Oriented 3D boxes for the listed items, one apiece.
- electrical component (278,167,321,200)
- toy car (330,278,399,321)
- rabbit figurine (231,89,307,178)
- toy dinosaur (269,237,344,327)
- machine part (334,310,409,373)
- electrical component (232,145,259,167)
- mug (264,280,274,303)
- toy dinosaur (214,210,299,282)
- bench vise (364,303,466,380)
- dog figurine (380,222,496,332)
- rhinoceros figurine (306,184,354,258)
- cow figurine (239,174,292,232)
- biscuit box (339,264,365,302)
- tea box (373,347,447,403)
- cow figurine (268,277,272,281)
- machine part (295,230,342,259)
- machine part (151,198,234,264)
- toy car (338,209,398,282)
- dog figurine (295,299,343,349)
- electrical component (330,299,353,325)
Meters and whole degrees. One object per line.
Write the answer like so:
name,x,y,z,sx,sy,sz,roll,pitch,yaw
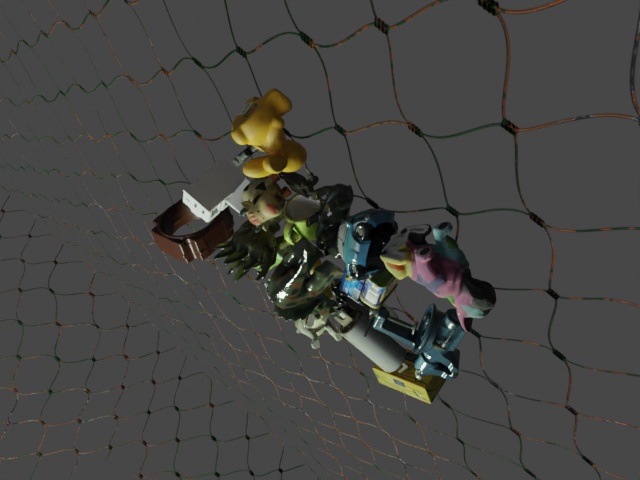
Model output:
electrical component,-0.044,-0.135,1.210,0.102,0.045,0.078,27,169,39
toy car,0.112,0.165,1.386,0.202,0.056,0.073,34,155,19
rabbit figurine,-0.093,-0.201,1.113,0.122,0.162,0.173,-9,139,40
toy dinosaur,-0.053,0.102,1.215,0.131,0.192,0.404,40,180,18
machine part,0.133,0.253,1.343,0.243,0.079,0.079,41,151,-16
electrical component,-0.179,-0.200,1.274,0.021,0.063,0.094,51,150,-12
mug,-0.121,0.169,1.645,0.110,0.081,0.107,20,151,28
toy dinosaur,-0.154,0.014,1.307,0.105,0.198,0.472,53,169,-15
bench vise,0.220,0.222,1.240,0.241,0.129,0.223,22,139,3
dog figurine,0.245,0.080,1.074,0.192,0.108,0.219,-7,125,52
rhinoceros figurine,0.031,-0.041,1.185,0.073,0.112,0.190,42,142,38
cow figurine,-0.133,-0.091,1.236,0.085,0.127,0.195,47,174,-23
biscuit box,0.099,0.067,1.271,0.059,0.063,0.202,34,149,15
tea box,0.238,0.349,1.417,0.170,0.098,0.068,9,136,43
cow figurine,-0.097,0.109,1.524,0.068,0.098,0.167,41,150,-7
machine part,-0.003,-0.004,1.332,0.139,0.039,0.084,29,152,22
machine part,-0.369,-0.039,1.563,0.202,0.201,0.087,23,142,32
toy car,0.089,0.001,1.131,0.103,0.109,0.161,31,118,40
dog figurine,-0.027,0.213,1.583,0.191,0.121,0.172,23,113,61
electrical component,0.068,0.197,1.474,0.119,0.048,0.074,41,142,5
